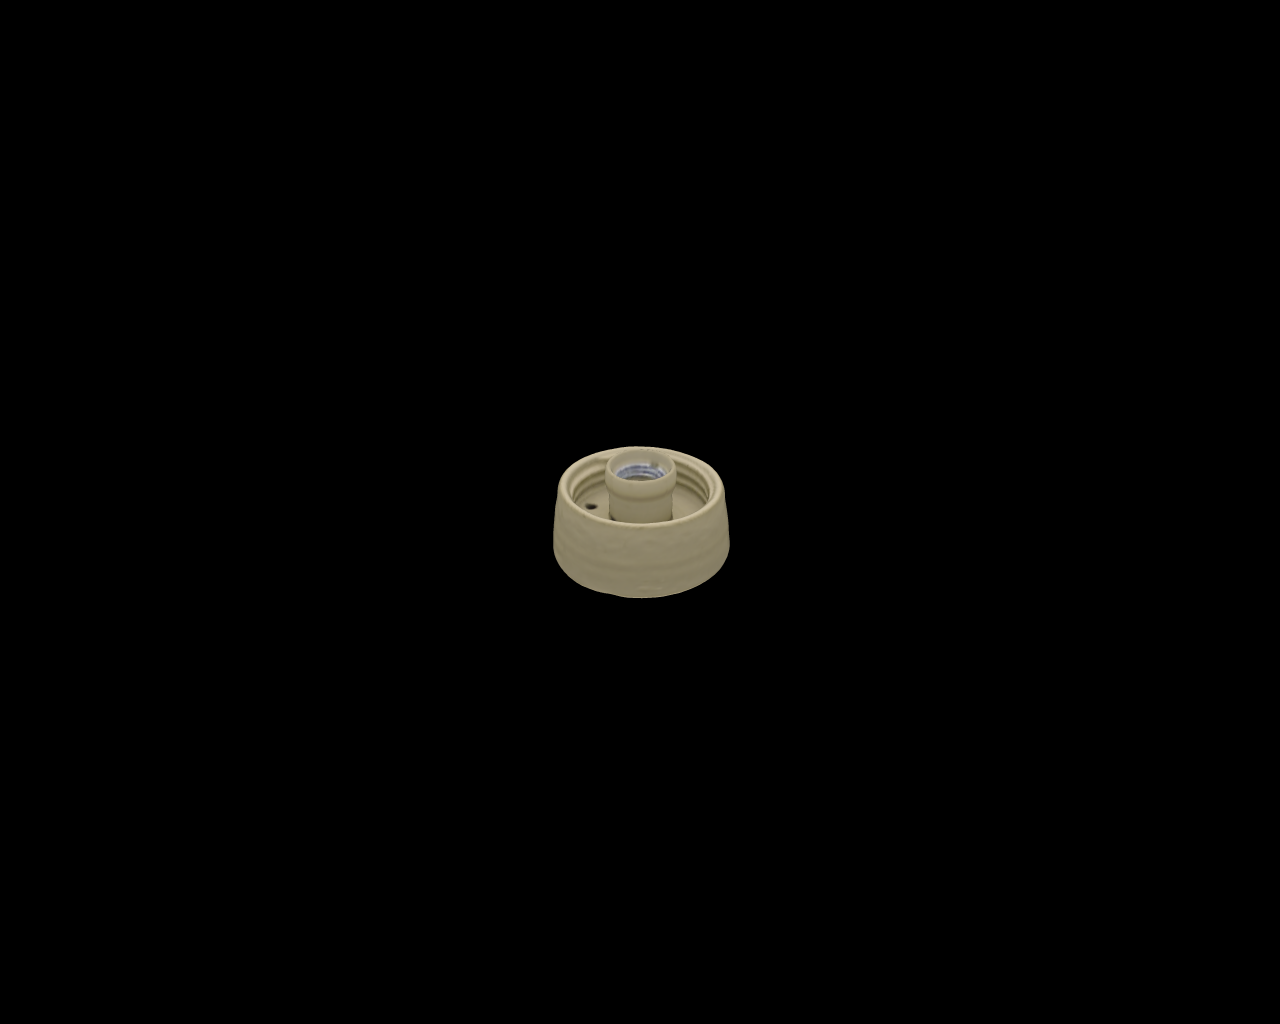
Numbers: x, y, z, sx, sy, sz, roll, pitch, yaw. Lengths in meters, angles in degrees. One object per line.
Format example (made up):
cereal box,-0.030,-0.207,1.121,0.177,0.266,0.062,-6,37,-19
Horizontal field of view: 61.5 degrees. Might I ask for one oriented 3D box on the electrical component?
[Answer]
electrical component,0.001,-0.003,0.650,0.108,0.060,0.108,0,31,0
